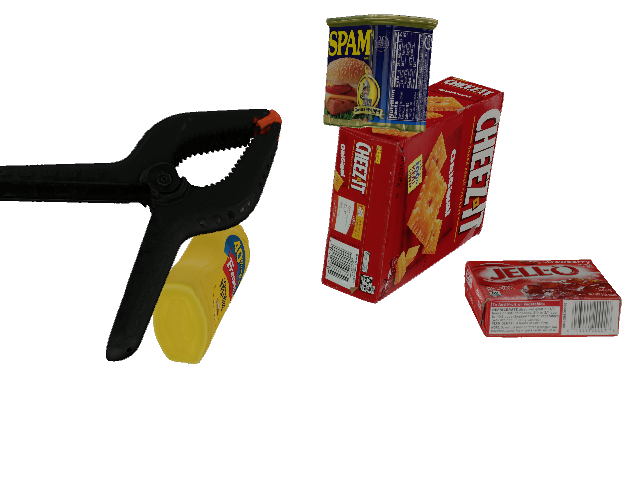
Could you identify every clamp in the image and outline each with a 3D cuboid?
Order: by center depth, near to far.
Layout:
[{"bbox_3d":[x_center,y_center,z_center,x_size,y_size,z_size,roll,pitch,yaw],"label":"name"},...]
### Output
[{"bbox_3d":[-0.104,-0.022,0.720,0.209,0.165,0.036,-27,-21,-23],"label":"clamp"}]

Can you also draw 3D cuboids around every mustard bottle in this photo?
[{"bbox_3d":[-0.115,0.036,1.103,0.058,0.096,0.191,5,31,11],"label":"mustard bottle"}]

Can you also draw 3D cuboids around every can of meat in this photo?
[{"bbox_3d":[0.043,-0.128,0.822,0.057,0.084,0.102,0,8,-27],"label":"can of meat"}]

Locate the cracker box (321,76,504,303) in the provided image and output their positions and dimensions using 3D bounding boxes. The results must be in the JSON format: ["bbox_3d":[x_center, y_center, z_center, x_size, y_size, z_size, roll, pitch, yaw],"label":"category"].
[{"bbox_3d":[0.094,-0.054,1.035,0.072,0.164,0.213,22,31,29],"label":"cracker box"}]

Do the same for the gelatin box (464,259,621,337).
[{"bbox_3d":[0.144,0.036,0.704,0.089,0.030,0.073,0,18,-1],"label":"gelatin box"}]
